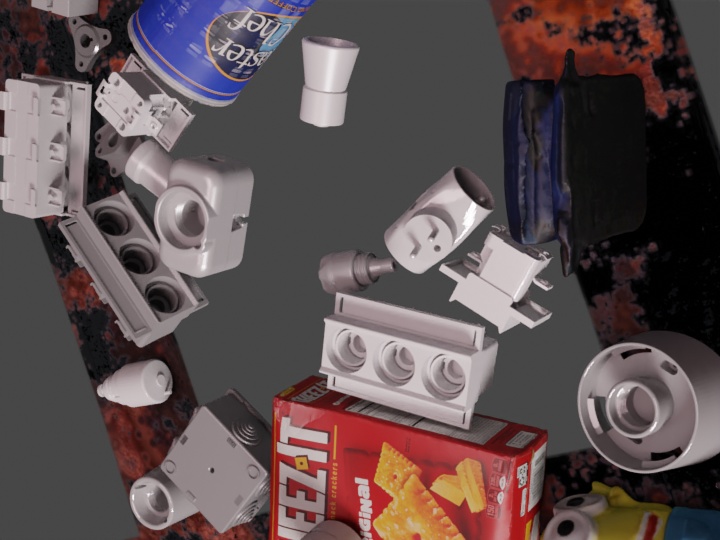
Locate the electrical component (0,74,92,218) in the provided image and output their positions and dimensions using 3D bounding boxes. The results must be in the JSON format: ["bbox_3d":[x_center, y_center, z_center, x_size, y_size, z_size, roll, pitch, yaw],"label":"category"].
[{"bbox_3d":[-0.285,-0.111,0.968,0.079,0.063,0.121,13,106,26],"label":"electrical component"}]

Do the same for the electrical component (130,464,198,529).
[{"bbox_3d":[-0.175,0.204,0.978,0.055,0.047,0.055,6,103,28],"label":"electrical component"}]

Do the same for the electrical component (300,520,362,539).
[{"bbox_3d":[-0.029,0.226,0.820,0.055,0.047,0.055,8,105,30],"label":"electrical component"}]

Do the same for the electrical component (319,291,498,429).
[{"bbox_3d":[0.039,0.065,0.823,0.121,0.063,0.078,13,106,26],"label":"electrical component"}]

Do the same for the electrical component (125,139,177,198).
[{"bbox_3d":[-0.172,-0.083,0.925,0.046,0.040,0.040,39,116,12],"label":"electrical component"}]

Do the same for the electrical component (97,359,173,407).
[{"bbox_3d":[-0.207,0.105,0.981,0.078,0.040,0.040,-12,94,31],"label":"electrical component"}]

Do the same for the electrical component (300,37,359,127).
[{"bbox_3d":[-0.026,-0.144,0.831,0.044,0.044,0.065,18,113,25],"label":"electrical component"}]

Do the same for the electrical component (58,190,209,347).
[{"bbox_3d":[-0.201,0.001,0.942,0.121,0.079,0.063,55,141,9],"label":"electrical component"}]

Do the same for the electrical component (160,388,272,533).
[{"bbox_3d":[-0.116,0.167,0.938,0.100,0.048,0.099,44,116,15],"label":"electrical component"}]

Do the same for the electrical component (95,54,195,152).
[{"bbox_3d":[-0.184,-0.141,0.906,0.081,0.064,0.042,45,116,15],"label":"electrical component"}]

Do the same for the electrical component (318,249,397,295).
[{"bbox_3d":[0.000,0.000,0.848,0.061,0.035,0.035,-9,95,27],"label":"electrical component"}]

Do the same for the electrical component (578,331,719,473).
[{"bbox_3d":[0.205,0.093,0.750,0.099,0.064,0.099,4,96,41],"label":"electrical component"}]

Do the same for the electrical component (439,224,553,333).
[{"bbox_3d":[0.105,0.005,0.787,0.081,0.042,0.063,33,110,19],"label":"electrical component"}]

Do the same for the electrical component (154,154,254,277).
[{"bbox_3d":[-0.131,-0.045,0.898,0.054,0.059,0.095,18,109,25],"label":"electrical component"}]

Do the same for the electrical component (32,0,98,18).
[{"bbox_3d":[-0.256,-0.254,0.934,0.066,0.048,0.055,20,117,24],"label":"electrical component"}]

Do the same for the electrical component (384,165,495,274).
[{"bbox_3d":[0.054,-0.030,0.787,0.043,0.079,0.077,44,119,-5],"label":"electrical component"}]
